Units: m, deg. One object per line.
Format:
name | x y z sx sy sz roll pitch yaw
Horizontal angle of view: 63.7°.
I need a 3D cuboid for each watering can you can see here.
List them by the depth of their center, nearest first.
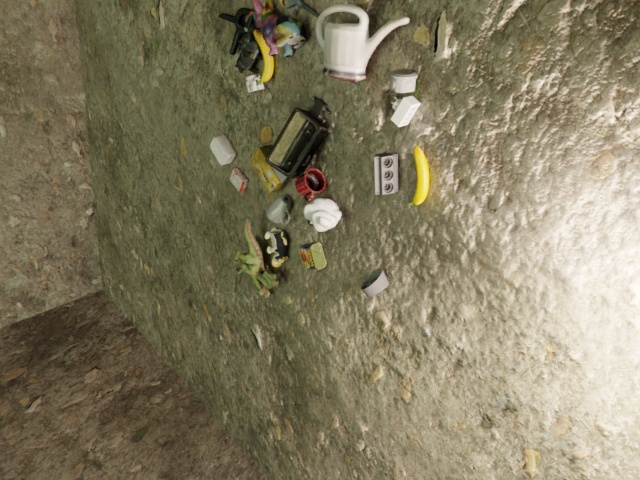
watering can | 0.111 -0.586 1.551 0.351 0.105 0.220 25 125 38

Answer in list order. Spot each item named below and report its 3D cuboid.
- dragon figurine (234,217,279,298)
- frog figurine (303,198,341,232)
dragon figurine | -0.257 0.107 2.242 0.245 0.124 0.400 37 143 24
frog figurine | 0.006 -0.092 1.834 0.159 0.137 0.122 -2 -71 -85
